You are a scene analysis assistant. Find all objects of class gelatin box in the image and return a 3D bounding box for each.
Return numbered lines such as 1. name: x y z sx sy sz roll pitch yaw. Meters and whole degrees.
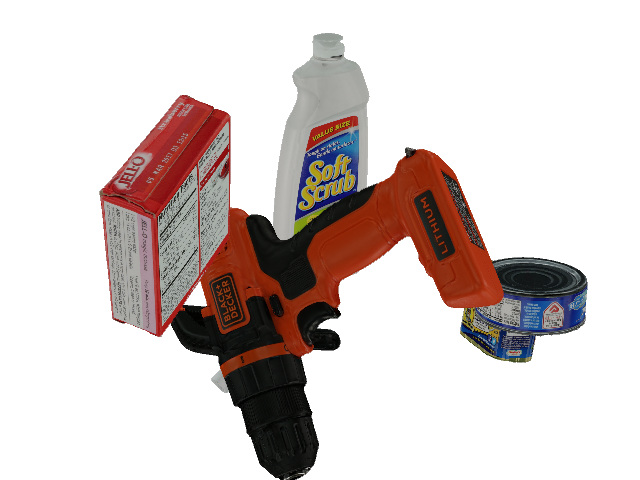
1. gelatin box: -0.071 -0.011 0.497 0.030 0.089 0.073 20 49 13

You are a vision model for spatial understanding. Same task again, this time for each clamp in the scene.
1. clamp: -0.104 0.120 1.263 0.210 0.036 0.164 14 23 26

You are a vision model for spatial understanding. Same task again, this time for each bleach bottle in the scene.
1. bleach bottle: -0.003 -0.084 1.084 0.102 0.251 0.068 -5 27 -12

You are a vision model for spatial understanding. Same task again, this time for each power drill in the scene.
1. power drill: 0.015 0.039 0.673 0.188 0.184 0.057 -24 -16 17

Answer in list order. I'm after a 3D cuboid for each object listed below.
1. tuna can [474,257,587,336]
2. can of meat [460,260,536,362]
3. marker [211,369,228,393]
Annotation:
1. tuna can: 0.164 0.042 0.830 0.086 0.034 0.086 0 19 0
2. can of meat: 0.198 0.077 1.165 0.057 0.084 0.102 2 16 -21
3. marker: -0.051 0.086 0.955 0.020 0.121 0.020 37 -19 15
